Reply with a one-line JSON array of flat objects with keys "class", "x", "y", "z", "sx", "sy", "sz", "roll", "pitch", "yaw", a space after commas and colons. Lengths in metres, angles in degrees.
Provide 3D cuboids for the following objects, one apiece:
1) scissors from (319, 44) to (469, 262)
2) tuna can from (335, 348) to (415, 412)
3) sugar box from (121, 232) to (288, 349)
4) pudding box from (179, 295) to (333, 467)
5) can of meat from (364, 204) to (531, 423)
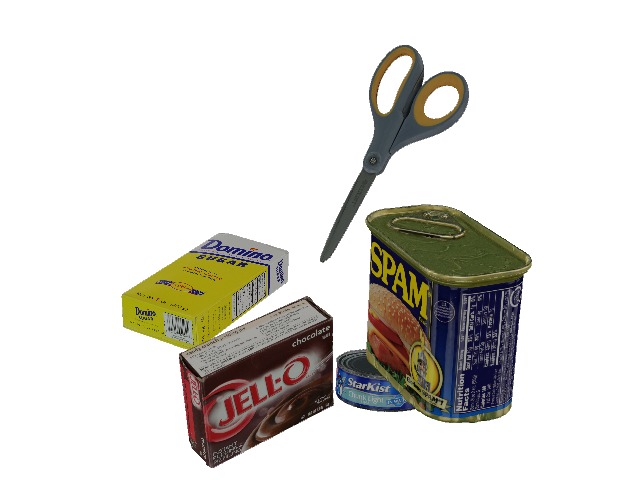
[{"class": "scissors", "x": 0.066, "y": -0.070, "z": 0.908, "sx": 0.096, "sy": 0.202, "sz": 0.016, "roll": 9, "pitch": -11, "yaw": 21}, {"class": "tuna can", "x": 0.056, "y": 0.126, "z": 0.969, "sx": 0.086, "sy": 0.034, "sz": 0.086, "roll": 3, "pitch": 10, "yaw": -1}, {"class": "sugar box", "x": -0.116, "y": 0.048, "z": 1.113, "sx": 0.093, "sy": 0.048, "sz": 0.176, "roll": 15, "pitch": 31, "yaw": 25}, {"class": "pudding box", "x": -0.044, "y": 0.102, "z": 0.775, "sx": 0.113, "sy": 0.090, "sz": 0.039, "roll": -25, "pitch": 44, "yaw": -28}, {"class": "can of meat", "x": 0.063, "y": 0.037, "z": 0.561, "sx": 0.057, "sy": 0.084, "sz": 0.102, "roll": -7, "pitch": 22, "yaw": -21}]
